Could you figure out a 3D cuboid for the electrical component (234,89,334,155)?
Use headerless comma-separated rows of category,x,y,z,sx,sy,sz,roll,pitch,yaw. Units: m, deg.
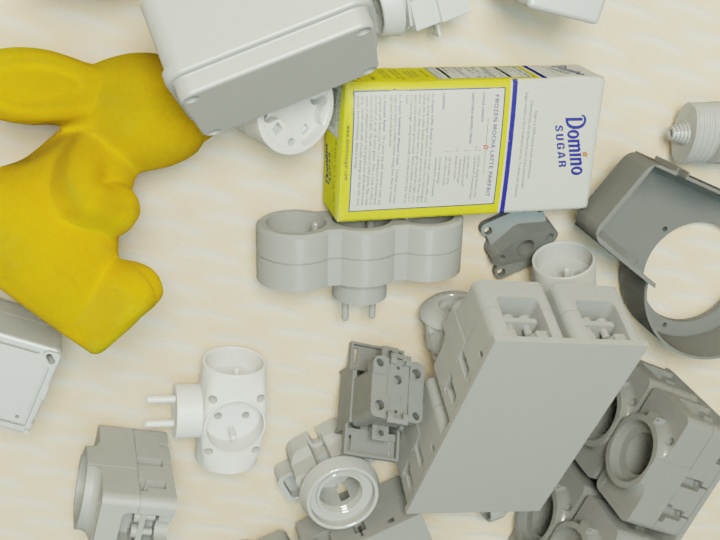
electrical component,-0.052,-0.102,0.649,0.055,0.047,0.055,-19,122,-35

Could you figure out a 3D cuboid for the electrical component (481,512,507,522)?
electrical component,0.113,0.167,0.828,0.046,0.040,0.040,-19,117,-14

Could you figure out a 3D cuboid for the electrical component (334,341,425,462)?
electrical component,0.014,0.088,0.744,0.042,0.064,0.081,11,68,-19

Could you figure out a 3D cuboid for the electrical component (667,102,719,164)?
electrical component,0.252,-0.095,0.747,0.081,0.043,0.043,-3,114,-14

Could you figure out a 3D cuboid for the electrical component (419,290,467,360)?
electrical component,0.067,0.049,0.760,0.048,0.048,0.062,-12,122,-10

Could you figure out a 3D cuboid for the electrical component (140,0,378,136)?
electrical component,-0.050,-0.124,0.575,0.113,0.078,0.057,-22,80,0

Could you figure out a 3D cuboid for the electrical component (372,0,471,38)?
electrical component,0.030,-0.170,0.652,0.055,0.048,0.066,-23,117,-13

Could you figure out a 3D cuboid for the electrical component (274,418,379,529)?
electrical component,-0.019,0.148,0.772,0.078,0.057,0.058,-27,118,-2

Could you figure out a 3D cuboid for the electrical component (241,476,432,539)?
electrical component,-0.031,0.242,0.809,0.186,0.060,0.105,-24,117,-4

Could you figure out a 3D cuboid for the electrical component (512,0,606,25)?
electrical component,0.117,-0.196,0.643,0.047,0.083,0.075,9,110,-19

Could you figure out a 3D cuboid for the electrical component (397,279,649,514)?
electrical component,0.100,0.088,0.734,0.105,0.060,0.186,3,135,-18

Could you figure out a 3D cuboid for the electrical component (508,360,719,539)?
electrical component,0.190,0.168,0.812,0.060,0.105,0.186,21,106,-23

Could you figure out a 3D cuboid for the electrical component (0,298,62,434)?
electrical component,-0.240,0.050,0.665,0.096,0.061,0.061,20,107,-22

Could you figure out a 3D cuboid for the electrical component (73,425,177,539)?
electrical component,-0.158,0.147,0.715,0.056,0.089,0.050,10,110,-19

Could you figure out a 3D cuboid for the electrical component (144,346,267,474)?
electrical component,-0.106,0.096,0.732,0.079,0.044,0.077,1,113,-16

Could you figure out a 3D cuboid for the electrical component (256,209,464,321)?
electrical component,0.000,0.000,0.714,0.138,0.052,0.073,-4,114,-14

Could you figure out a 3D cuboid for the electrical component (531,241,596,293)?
electrical component,0.128,0.025,0.763,0.079,0.043,0.077,-9,127,3
